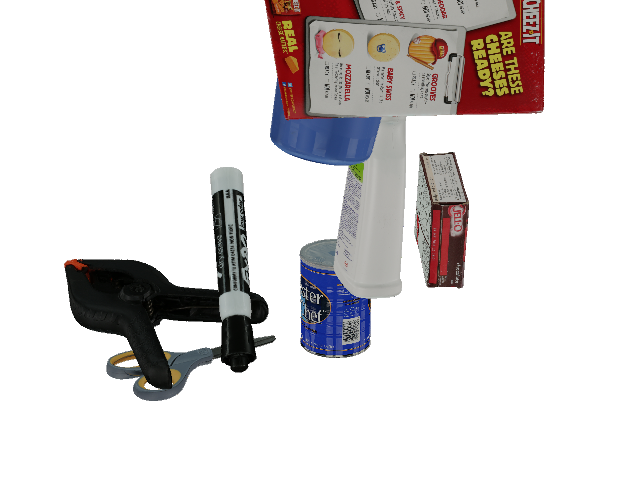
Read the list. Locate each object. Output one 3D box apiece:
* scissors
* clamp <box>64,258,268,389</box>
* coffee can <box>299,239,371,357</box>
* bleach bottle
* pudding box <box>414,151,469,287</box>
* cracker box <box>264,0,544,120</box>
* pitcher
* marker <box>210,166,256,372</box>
[{"bbox_3d":[-0.129,0.137,1.160,0.201,0.016,0.096,-3,27,-22],"label":"scissors"},{"bbox_3d":[-0.128,0.049,0.831,0.120,0.039,0.172,-21,38,-40],"label":"clamp"},{"bbox_3d":[0.022,0.081,1.511,0.103,0.140,0.103,0,21,0],"label":"coffee can"},{"bbox_3d":[0.065,-0.067,1.226,0.068,0.251,0.103,-2,23,-19],"label":"bleach bottle"},{"bbox_3d":[0.114,-0.021,1.006,0.039,0.090,0.113,-1,29,-3],"label":"pudding box"},{"bbox_3d":[0.067,-0.182,0.844,0.214,0.164,0.072,-1,40,10],"label":"cracker box"},{"bbox_3d":[0.029,-0.200,1.061,0.145,0.243,0.149,11,19,-1],"label":"pitcher"},{"bbox_3d":[-0.048,0.015,0.589,0.020,0.121,0.020,-5,-28,-3],"label":"marker"}]
